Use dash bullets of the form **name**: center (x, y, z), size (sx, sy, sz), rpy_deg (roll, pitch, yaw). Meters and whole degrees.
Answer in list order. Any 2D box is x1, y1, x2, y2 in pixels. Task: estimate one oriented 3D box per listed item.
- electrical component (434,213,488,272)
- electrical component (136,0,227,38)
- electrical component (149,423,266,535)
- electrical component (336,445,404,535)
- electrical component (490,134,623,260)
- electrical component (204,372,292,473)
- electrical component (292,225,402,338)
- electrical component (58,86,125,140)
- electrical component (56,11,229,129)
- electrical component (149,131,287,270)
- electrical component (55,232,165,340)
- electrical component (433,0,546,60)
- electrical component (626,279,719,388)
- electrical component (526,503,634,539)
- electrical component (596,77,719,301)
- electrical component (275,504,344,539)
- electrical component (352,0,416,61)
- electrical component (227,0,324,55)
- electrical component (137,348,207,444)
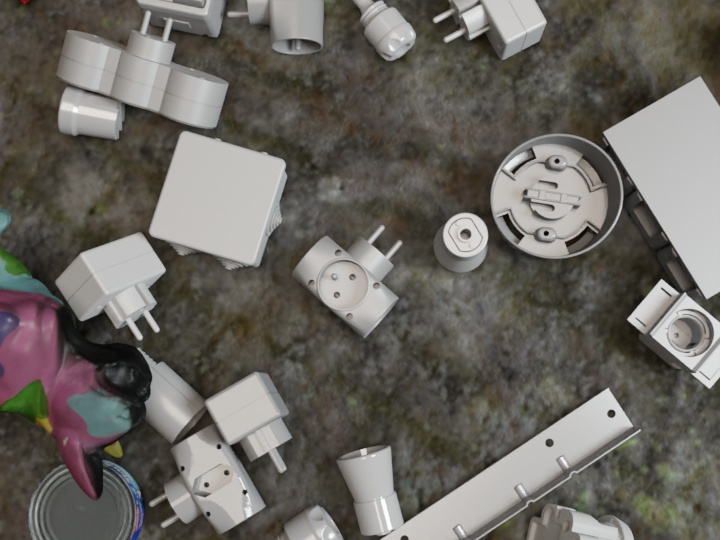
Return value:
- **electrical component**: center (0.081, -0.023, 0.850), size (0.044, 0.065, 0.044), rpy_deg (0, 83, 2)
- **electrical component**: center (-0.141, -0.250, 0.886), size (0.062, 0.061, 0.096), rpy_deg (12, 84, 3)
- **electrical component**: center (-0.127, 0.173, 0.847), size (0.079, 0.043, 0.077), rpy_deg (-31, 83, -1)
- **electrical component**: center (0.010, 0.174, 0.844), size (0.044, 0.044, 0.065), rpy_deg (-15, 88, 0)
- **electrical component**: center (0.152, -0.055, 0.852), size (0.099, 0.064, 0.099), rpy_deg (0, 84, 2)
- **electrical component**: center (-0.078, 0.124, 0.839), size (0.047, 0.065, 0.076), rpy_deg (-30, 84, -1)
- **electrical component**: center (0.000, 0.000, 0.861), size (0.077, 0.044, 0.079), rpy_deg (41, 87, 6)
- **electrical component**: center (-0.221, -0.128, 0.886), size (0.046, 0.040, 0.040), rpy_deg (11, 84, -3)
- **electrical component**: center (-0.172, -0.171, 0.872), size (0.138, 0.052, 0.073), rpy_deg (19, 104, 4)
- **electrical component**: center (-0.112, -0.054, 0.869), size (0.100, 0.048, 0.099), rpy_deg (17, 84, 4)
- **electrical component**: center (-0.187, 0.020, 0.849), size (0.047, 0.066, 0.076), rpy_deg (-39, 83, 38)
- **electrical component**: center (0.098, -0.212, 0.880), size (0.076, 0.047, 0.083), rpy_deg (-28, 84, -1)
- **electrical component**: center (0.250, 0.050, 0.837), size (0.081, 0.064, 0.042), rpy_deg (41, 88, 6)
- **electrical component**: center (0.171, 0.212, 0.819), size (0.057, 0.078, 0.058), rpy_deg (16, 83, -17)
- **electrical component**: center (0.263, -0.060, 0.849), size (0.089, 0.061, 0.150), rpy_deg (-30, 83, -2)
- **electrical component**: center (-0.047, 0.216, 0.839), size (0.062, 0.043, 0.043), rpy_deg (-34, 84, -1)
- **electrical component**: center (0.017, -0.205, 0.888), size (0.035, 0.035, 0.061), rpy_deg (-38, 81, -2)
- **electrical component**: center (-0.071, -0.221, 0.889), size (0.079, 0.043, 0.077), rpy_deg (-1, 84, 2)
- **electrical component**: center (-0.164, 0.096, 0.857), size (0.081, 0.043, 0.043), rpy_deg (41, 86, 6)
